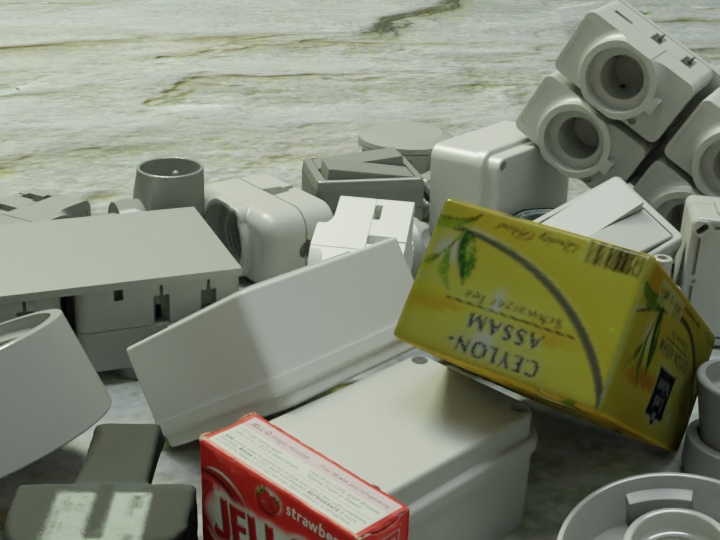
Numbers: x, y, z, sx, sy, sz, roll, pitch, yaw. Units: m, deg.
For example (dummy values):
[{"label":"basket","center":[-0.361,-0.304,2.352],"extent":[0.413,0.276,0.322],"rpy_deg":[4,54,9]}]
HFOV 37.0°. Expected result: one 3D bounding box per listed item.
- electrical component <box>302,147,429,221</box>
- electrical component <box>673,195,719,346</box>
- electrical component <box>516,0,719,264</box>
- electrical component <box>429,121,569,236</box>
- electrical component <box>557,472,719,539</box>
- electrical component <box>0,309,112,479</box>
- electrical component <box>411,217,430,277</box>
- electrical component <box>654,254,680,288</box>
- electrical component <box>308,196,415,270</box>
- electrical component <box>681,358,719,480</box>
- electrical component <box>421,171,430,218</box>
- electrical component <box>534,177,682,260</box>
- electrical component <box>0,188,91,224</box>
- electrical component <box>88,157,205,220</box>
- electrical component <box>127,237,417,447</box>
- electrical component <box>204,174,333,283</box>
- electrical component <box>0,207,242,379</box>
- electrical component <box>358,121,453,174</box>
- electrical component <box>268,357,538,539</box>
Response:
[{"label":"electrical component","center":[0.007,-0.055,0.803],"extent":[0.096,0.061,0.061],"rpy_deg":[-3,23,-13]},{"label":"electrical component","center":[0.230,-0.006,0.665],"extent":[0.062,0.096,0.061],"rpy_deg":[6,22,9]},{"label":"electrical component","center":[0.213,-0.088,0.751],"extent":[0.186,0.105,0.060],"rpy_deg":[41,39,12]},{"label":"electrical component","center":[0.108,-0.065,0.815],"extent":[0.057,0.078,0.113],"rpy_deg":[17,26,36]},{"label":"electrical component","center":[0.122,0.126,0.410],"extent":[0.099,0.064,0.099],"rpy_deg":[-7,32,4]},{"label":"electrical component","center":[-0.172,0.053,0.476],"extent":[0.108,0.060,0.108],"rpy_deg":[-20,10,4]},{"label":"electrical component","center":[0.015,-0.013,0.727],"extent":[0.062,0.043,0.043],"rpy_deg":[-8,25,-20]},{"label":"electrical component","center":[0.175,0.021,0.638],"extent":[0.035,0.061,0.035],"rpy_deg":[2,23,-1]},{"label":"electrical component","center":[0.000,0.000,0.658],"extent":[0.056,0.050,0.089],"rpy_deg":[6,41,7]},{"label":"electrical component","center":[0.180,0.076,0.515],"extent":[0.045,0.055,0.045],"rpy_deg":[2,23,-1]},{"label":"electrical component","center":[0.061,-0.064,0.864],"extent":[0.035,0.035,0.061],"rpy_deg":[13,23,24]},{"label":"electrical component","center":[0.151,-0.013,0.666],"extent":[0.096,0.061,0.061],"rpy_deg":[-27,60,-24]},{"label":"electrical component","center":[-0.219,-0.015,0.697],"extent":[0.056,0.050,0.089],"rpy_deg":[14,25,26]},{"label":"electrical component","center":[-0.141,-0.029,0.705],"extent":[0.079,0.077,0.044],"rpy_deg":[-10,26,-27]},{"label":"electrical component","center":[-0.039,0.035,0.529],"extent":[0.109,0.056,0.109],"rpy_deg":[-21,-3,-44]},{"label":"electrical component","center":[-0.069,-0.027,0.738],"extent":[0.059,0.053,0.095],"rpy_deg":[-15,28,-35]},{"label":"electrical component","center":[-0.172,0.018,0.611],"extent":[0.186,0.060,0.105],"rpy_deg":[-7,24,-21]},{"label":"electrical component","center":[0.038,-0.094,0.911],"extent":[0.080,0.051,0.080],"rpy_deg":[2,23,-1]},{"label":"electrical component","center":[0.015,0.089,0.466],"extent":[0.078,0.057,0.113],"rpy_deg":[23,30,40]}]
